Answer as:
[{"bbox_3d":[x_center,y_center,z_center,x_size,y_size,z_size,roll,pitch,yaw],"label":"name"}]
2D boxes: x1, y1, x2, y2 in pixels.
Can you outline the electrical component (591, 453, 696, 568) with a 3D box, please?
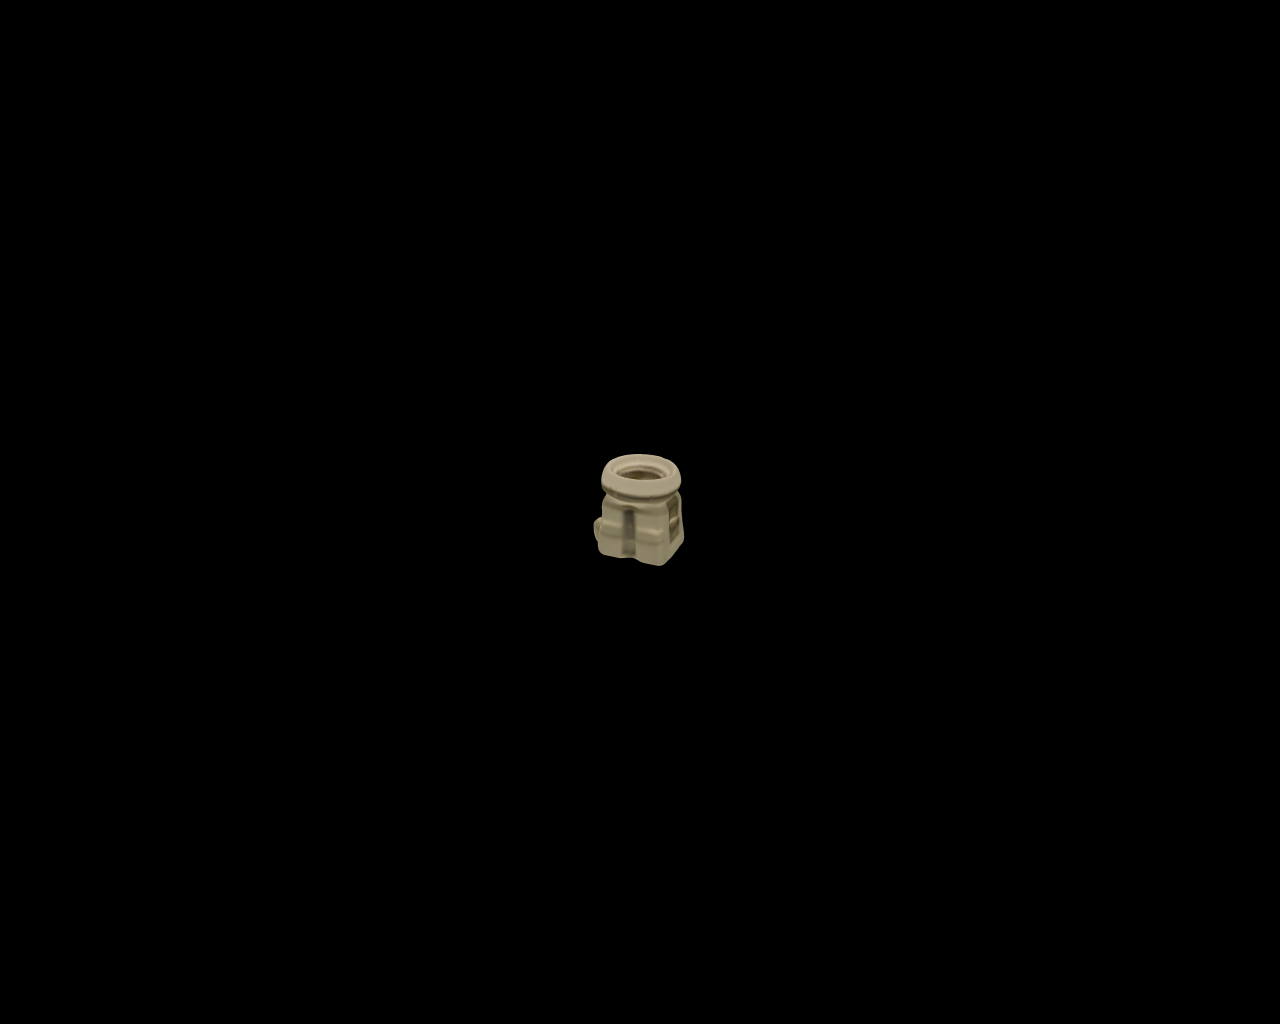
[{"bbox_3d":[0.001,-0.003,0.650,0.066,0.055,0.048,10,28,20],"label":"electrical component"}]
